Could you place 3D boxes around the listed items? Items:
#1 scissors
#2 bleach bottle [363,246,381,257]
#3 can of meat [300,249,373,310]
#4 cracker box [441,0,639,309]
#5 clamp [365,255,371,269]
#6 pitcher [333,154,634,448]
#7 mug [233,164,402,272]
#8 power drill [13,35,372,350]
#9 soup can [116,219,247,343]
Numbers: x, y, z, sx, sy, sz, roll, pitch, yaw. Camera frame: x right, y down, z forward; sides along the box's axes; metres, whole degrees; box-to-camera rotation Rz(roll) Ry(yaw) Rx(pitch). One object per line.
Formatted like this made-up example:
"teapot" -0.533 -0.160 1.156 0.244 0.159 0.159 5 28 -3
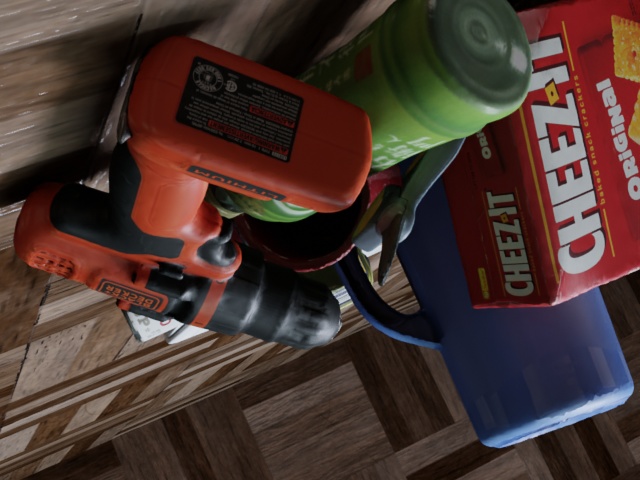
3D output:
"scissors" 0.048 -0.024 0.517 0.096 0.016 0.202 -52 -176 0
"bleach bottle" 0.078 -0.034 0.959 0.102 0.068 0.251 -17 170 -36
"can of meat" -0.005 0.001 0.803 0.057 0.102 0.084 -27 169 4
"cracker box" 0.169 -0.066 0.648 0.213 0.164 0.072 -19 -172 -37
"clamp" 0.007 0.016 0.937 0.120 0.039 0.171 -8 160 25
"pitcher" 0.108 0.015 0.730 0.149 0.243 0.144 -31 161 36
"mug" 0.010 -0.040 0.666 0.117 0.093 0.081 -47 168 22
"power drill" -0.047 -0.008 0.520 0.184 0.057 0.188 19 148 -16
"soup can" -0.100 0.026 0.788 0.102 0.068 0.068 -24 171 -8
